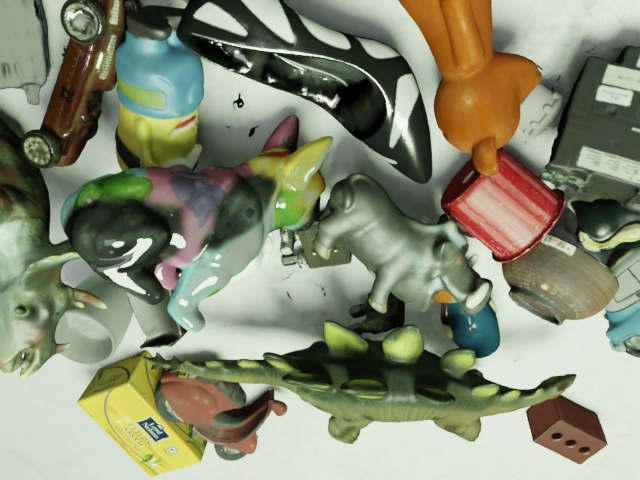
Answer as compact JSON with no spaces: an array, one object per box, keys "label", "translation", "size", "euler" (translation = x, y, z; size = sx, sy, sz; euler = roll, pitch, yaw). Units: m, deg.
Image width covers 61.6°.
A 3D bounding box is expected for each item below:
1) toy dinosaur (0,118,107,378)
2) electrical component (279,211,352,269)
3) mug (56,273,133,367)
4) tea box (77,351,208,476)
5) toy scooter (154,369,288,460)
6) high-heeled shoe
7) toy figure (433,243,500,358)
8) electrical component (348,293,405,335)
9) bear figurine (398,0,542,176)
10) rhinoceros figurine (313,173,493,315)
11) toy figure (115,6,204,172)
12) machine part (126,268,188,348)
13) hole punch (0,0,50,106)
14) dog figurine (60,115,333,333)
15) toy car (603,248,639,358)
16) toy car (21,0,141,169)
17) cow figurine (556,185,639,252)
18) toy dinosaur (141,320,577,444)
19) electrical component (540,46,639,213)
[{"label":"toy dinosaur","translation":[-0.353,-0.066,0.542],"size":[0.131,0.192,0.405],"euler":[-42,71,27]},{"label":"electrical component","translation":[0.000,-0.001,0.598],"size":[0.102,0.045,0.078],"euler":[-3,118,9]},{"label":"mug","translation":[-0.263,0.094,0.653],"size":[0.081,0.107,0.109],"euler":[3,125,7]},{"label":"tea box","translation":[-0.244,0.250,0.766],"size":[0.098,0.068,0.169],"euler":[-24,113,20]},{"label":"toy scooter","translation":[-0.125,0.225,0.732],"size":[0.135,0.075,0.183],"euler":[-29,116,22]},{"label":"high-heeled shoe","translation":[-0.004,-0.124,0.469],"size":[0.248,0.145,0.086],"euler":[54,155,-8]},{"label":"toy figure","translation":[0.157,0.065,0.610],"size":[0.058,0.064,0.154],"euler":[0,124,53]},{"label":"electrical component","translation":[0.076,0.081,0.625],"size":[0.094,0.063,0.021],"euler":[-22,115,20]},{"label":"bear figurine","translation":[0.138,-0.164,0.438],"size":[0.132,0.120,0.195],"euler":[-25,112,18]},{"label":"rhinoceros figurine","translation":[0.083,0.009,0.525],"size":[0.190,0.073,0.112],"euler":[38,115,-12]},{"label":"toy figure","translation":[-0.156,-0.131,0.517],"size":[0.089,0.082,0.180],"euler":[42,140,32]},{"label":"machine part","translation":[-0.181,0.059,0.590],"size":[0.084,0.039,0.138],"euler":[-1,119,2]},{"label":"hole punch","translation":[-0.322,-0.206,0.508],"size":[0.116,0.092,0.142],"euler":[-5,121,-24]},{"label":"dog figurine","translation":[-0.093,-0.041,0.491],"size":[0.219,0.109,0.191],"euler":[-47,130,-3]},{"label":"toy car","translation":[0.351,0.041,0.554],"size":[0.103,0.109,0.161],"euler":[47,129,6]},{"label":"toy car","translation":[-0.223,-0.153,0.514],"size":[0.053,0.089,0.202],"euler":[33,118,-8]},{"label":"cow figurine","translation":[0.322,-0.033,0.507],"size":[0.167,0.098,0.068],"euler":[-12,112,14]},{"label":"toy dinosaur","translation":[0.043,0.157,0.607],"size":[0.472,0.105,0.198],"euler":[-3,148,9]},{"label":"electrical component","translation":[0.269,-0.098,0.463],"size":[0.115,0.058,0.134],"euler":[23,85,14]}]
